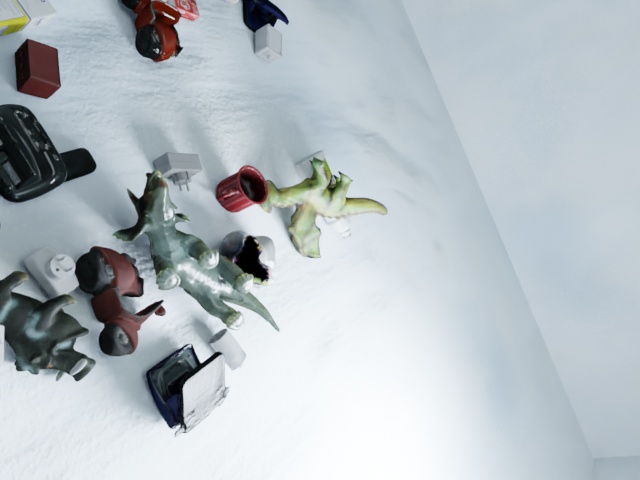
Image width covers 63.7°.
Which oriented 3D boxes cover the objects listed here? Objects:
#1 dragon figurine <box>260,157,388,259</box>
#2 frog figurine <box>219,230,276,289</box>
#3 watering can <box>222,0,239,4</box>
[{"bbox_3d":[0.004,-0.068,1.343,0.406,0.122,0.244,30,81,-30],"label":"dragon figurine"},{"bbox_3d":[-0.156,0.038,1.114,0.136,0.122,0.161,48,2,-14],"label":"frog figurine"},{"bbox_3d":[-0.329,-0.749,1.313,0.350,0.102,0.226,59,29,7],"label":"watering can"}]
